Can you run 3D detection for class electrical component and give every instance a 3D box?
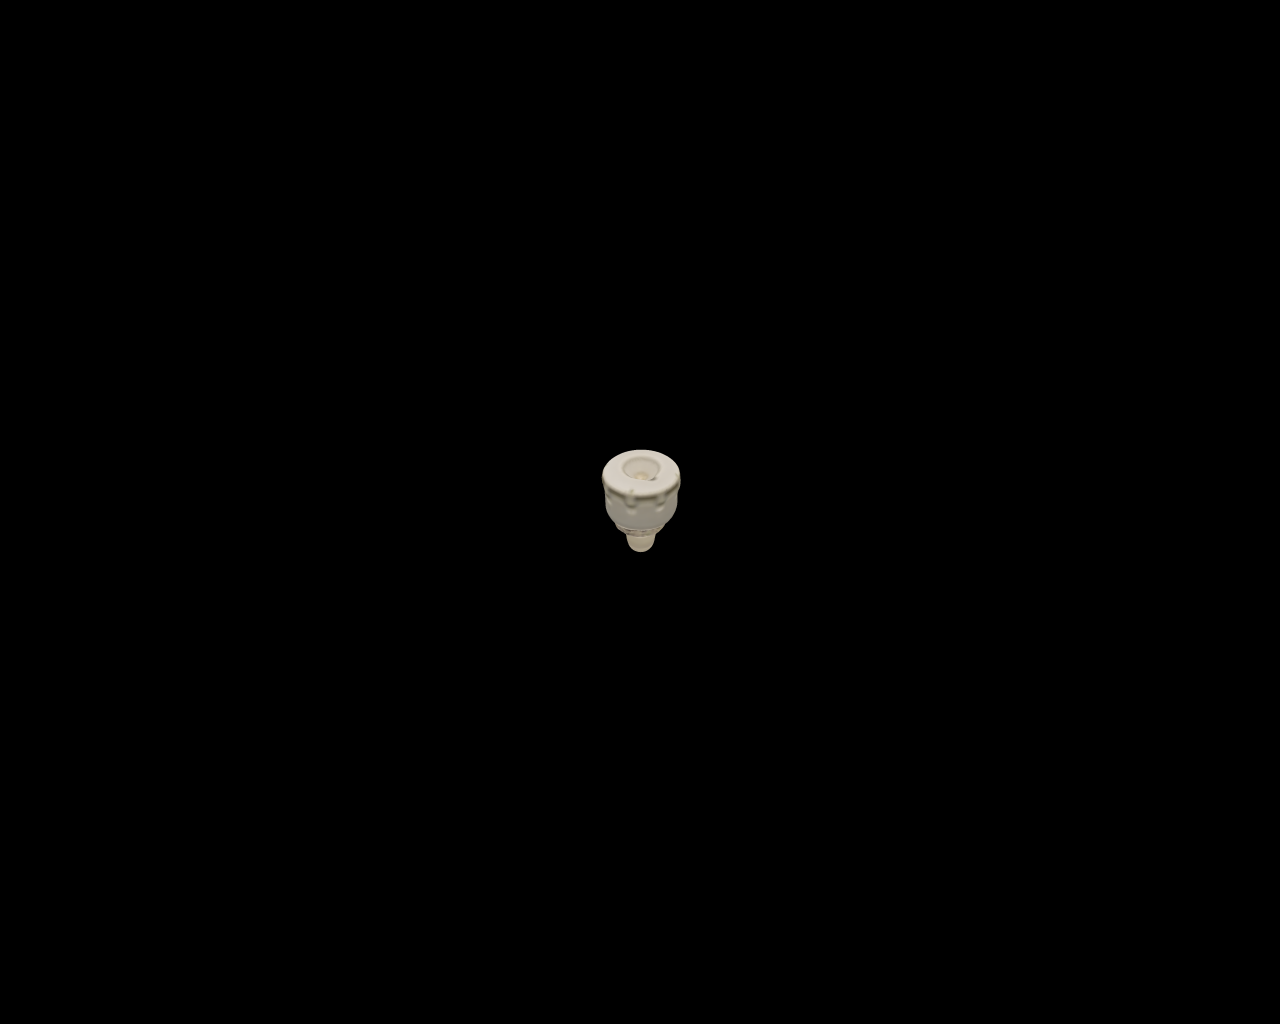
[{"bbox_3d":[0.001,-0.003,0.650,0.048,0.062,0.048,0,37,0],"label":"electrical component"}]
